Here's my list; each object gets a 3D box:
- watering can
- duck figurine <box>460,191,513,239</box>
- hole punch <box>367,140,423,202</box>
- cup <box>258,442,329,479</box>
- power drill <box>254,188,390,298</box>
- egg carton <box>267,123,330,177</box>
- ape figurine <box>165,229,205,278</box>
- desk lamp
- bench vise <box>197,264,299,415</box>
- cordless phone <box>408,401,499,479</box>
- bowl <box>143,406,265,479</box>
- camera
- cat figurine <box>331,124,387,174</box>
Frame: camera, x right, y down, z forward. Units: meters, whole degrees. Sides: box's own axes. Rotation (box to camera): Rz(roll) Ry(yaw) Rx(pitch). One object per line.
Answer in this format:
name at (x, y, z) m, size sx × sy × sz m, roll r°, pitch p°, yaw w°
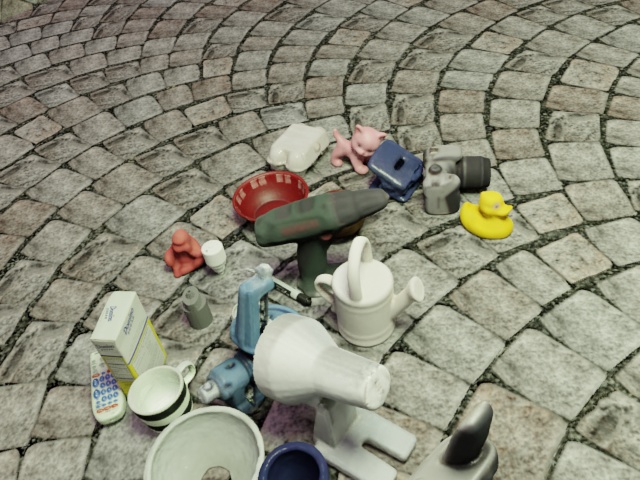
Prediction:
watering can at (0.077, 0.076, 0.922) m, size 0.173 × 0.194 × 0.101 m, roll -8°, pitch 44°, yaw 1°
duck figurine at (0.320, -0.058, 1.095) m, size 0.104 × 0.086 × 0.078 m, roll 22°, pitch 52°, yaw 28°
hole punch at (0.162, -0.149, 1.210) m, size 0.100 × 0.091 × 0.109 m, roll 18°, pitch 50°, yaw 25°
cup at (-0.038, 0.336, 0.748) m, size 0.091 × 0.095 × 0.118 m, roll 29°, pitch 56°, yaw 33°
power drill at (0.009, 0.004, 0.996) m, size 0.229 × 0.209 × 0.075 m, roll -7°, pitch 44°, yaw 3°
egg carton at (-0.047, -0.209, 1.319) m, size 0.107 × 0.069 × 0.150 m, roll 16°, pitch 50°, yaw 24°
ape figurine at (-0.263, 0.018, 1.109) m, size 0.077 × 0.092 × 0.076 m, roll 6°, pitch 46°, yaw 15°
desk lamp at (0.023, 0.213, 0.779) m, size 0.202 × 0.214 × 0.118 m, roll 21°, pitch 52°, yaw 28°
bench vise at (-0.095, 0.152, 0.854) m, size 0.121 × 0.220 × 0.208 m, roll 12°, pitch 48°, yaw 20°
cordless phone at (0.158, 0.279, 0.709) m, size 0.093 × 0.185 × 0.148 m, roll 30°, pitch 56°, yaw 33°
bowl at (-0.152, 0.322, 0.796) m, size 0.167 × 0.075 × 0.167 m, roll -5°, pitch 44°, yaw 5°
camera at (0.278, -0.134, 1.169) m, size 0.136 × 0.101 × 0.143 m, roll 0°, pitch 45°, yaw 10°
cat figurine at (0.083, -0.214, 1.270) m, size 0.127 × 0.118 × 0.067 m, roll 19°, pitch 51°, yaw 26°
